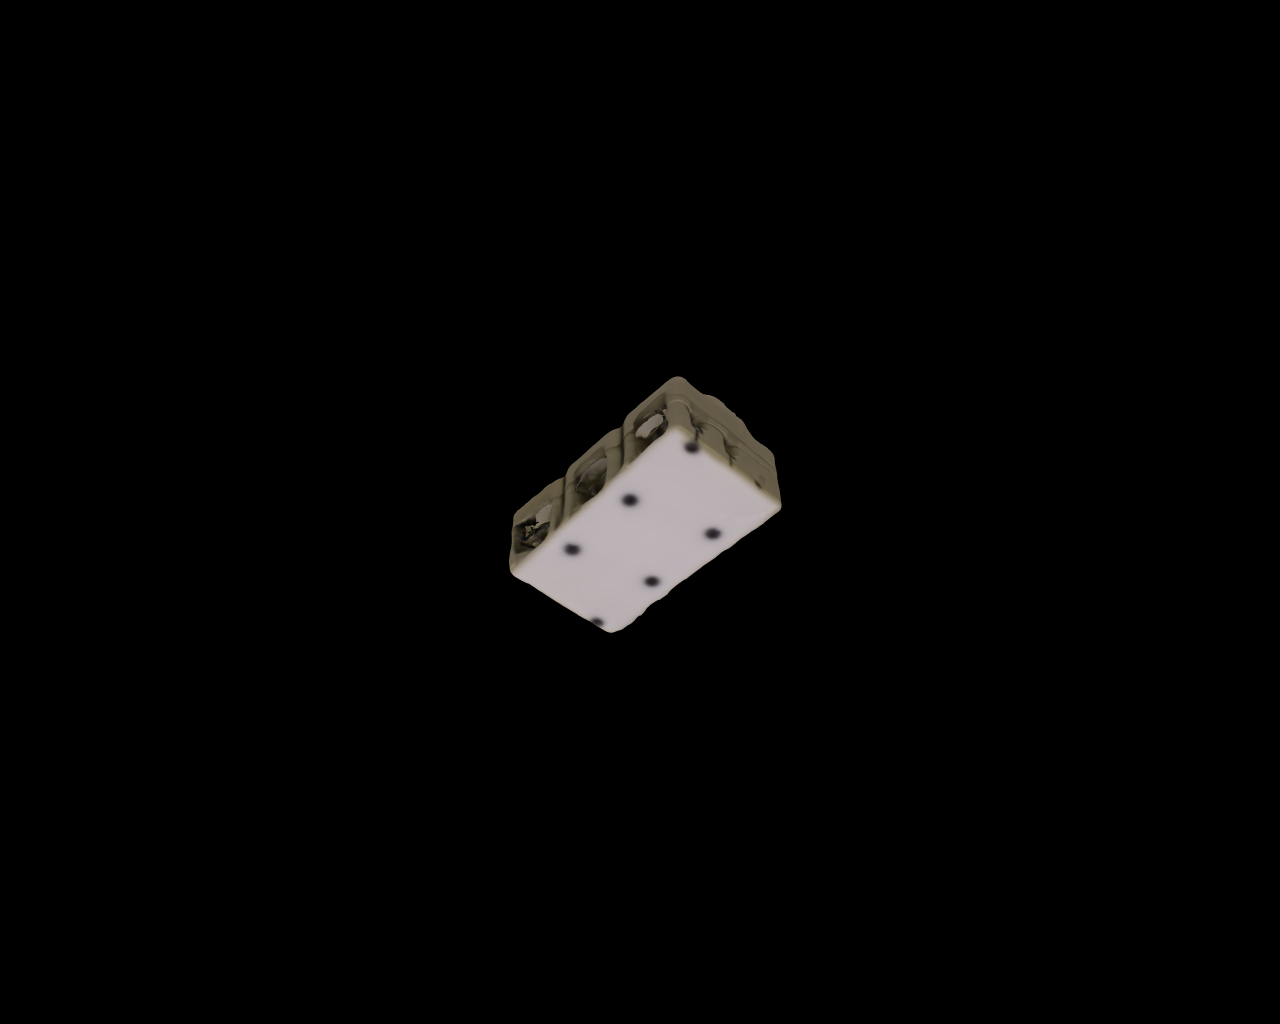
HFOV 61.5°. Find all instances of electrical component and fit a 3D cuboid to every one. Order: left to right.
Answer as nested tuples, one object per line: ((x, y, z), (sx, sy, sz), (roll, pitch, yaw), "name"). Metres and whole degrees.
((0.001, -0.003, 0.650), (0.089, 0.062, 0.150), (36, -58, -27), "electrical component")
